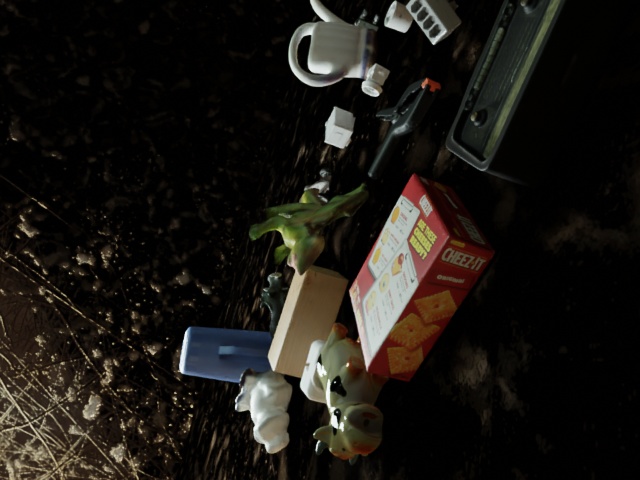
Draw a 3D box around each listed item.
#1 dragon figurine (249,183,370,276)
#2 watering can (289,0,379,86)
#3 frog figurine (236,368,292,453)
[{"bbox_3d":[0.003,-0.055,1.092,0.241,0.120,0.419,-16,25,30],"label":"dragon figurine"},{"bbox_3d":[0.042,-0.519,1.319,0.224,0.355,0.102,9,-30,1],"label":"watering can"},{"bbox_3d":[-0.100,0.361,1.096,0.161,0.136,0.122,37,14,36],"label":"frog figurine"}]
